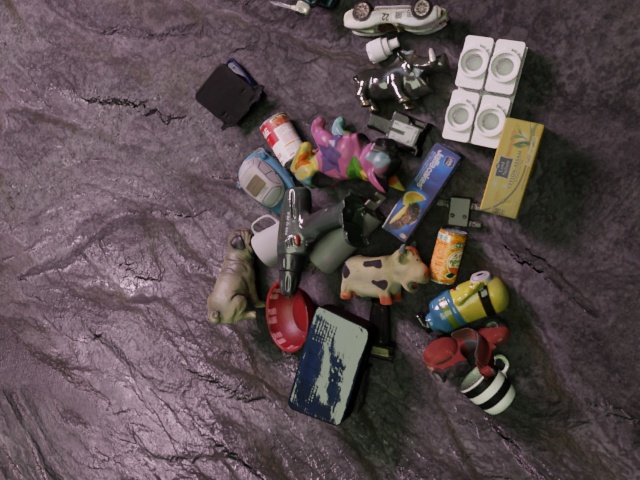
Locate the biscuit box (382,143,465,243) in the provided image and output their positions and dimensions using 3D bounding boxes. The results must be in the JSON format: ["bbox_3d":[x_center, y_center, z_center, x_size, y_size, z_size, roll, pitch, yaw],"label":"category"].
[{"bbox_3d":[0.204,-0.094,1.064,0.059,0.063,0.202,35,111,14],"label":"biscuit box"}]

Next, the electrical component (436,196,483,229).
[{"bbox_3d":[0.276,-0.054,1.060,0.094,0.021,0.063,10,103,22],"label":"electrical component"}]

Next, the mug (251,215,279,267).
[{"bbox_3d":[-0.094,-0.011,1.202,0.107,0.081,0.109,-33,91,13],"label":"mug"}]

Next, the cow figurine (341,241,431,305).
[{"bbox_3d":[0.135,0.066,1.101,0.195,0.085,0.127,2,98,36],"label":"cow figurine"}]

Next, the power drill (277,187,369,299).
[{"bbox_3d":[-0.002,-0.003,1.087,0.207,0.086,0.232,-14,73,44],"label":"power drill"}]

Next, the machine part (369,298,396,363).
[{"bbox_3d":[0.128,0.194,1.158,0.084,0.039,0.138,5,102,32],"label":"machine part"}]

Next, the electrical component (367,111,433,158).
[{"bbox_3d":[0.156,-0.216,1.073,0.119,0.048,0.074,22,106,20],"label":"electrical component"}]

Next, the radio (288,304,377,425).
[{"bbox_3d":[0.028,0.262,1.134,0.131,0.073,0.229,18,96,20],"label":"radio"}]

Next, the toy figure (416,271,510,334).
[{"bbox_3d":[0.282,0.129,1.055,0.180,0.082,0.089,-35,102,17],"label":"toy figure"}]

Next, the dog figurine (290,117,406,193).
[{"bbox_3d":[0.063,-0.142,1.069,0.219,0.108,0.191,44,118,26],"label":"dog figurine"}]

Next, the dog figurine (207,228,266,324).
[{"bbox_3d":[-0.200,0.078,1.216,0.121,0.172,0.190,-1,105,13],"label":"dog figurine"}]

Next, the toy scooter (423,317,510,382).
[{"bbox_3d":[0.283,0.226,1.036,0.184,0.135,0.075,-29,112,24],"label":"toy scooter"}]

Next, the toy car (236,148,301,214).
[{"bbox_3d":[-0.124,-0.123,1.184,0.162,0.103,0.109,47,114,13],"label":"toy car"}]

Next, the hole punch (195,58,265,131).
[{"bbox_3d":[-0.200,-0.331,1.204,0.115,0.092,0.142,40,112,-19],"label":"hole punch"}]

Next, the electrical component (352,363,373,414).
[{"bbox_3d":[0.049,0.326,1.202,0.115,0.058,0.134,14,103,23],"label":"electrical component"}]

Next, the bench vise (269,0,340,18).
[{"bbox_3d":[-0.015,-0.549,1.005,0.129,0.240,0.223,38,95,18],"label":"bench vise"}]

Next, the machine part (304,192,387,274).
[{"bbox_3d":[0.053,-0.009,1.137,0.079,0.079,0.243,47,112,11],"label":"machine part"}]

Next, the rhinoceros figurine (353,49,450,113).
[{"bbox_3d":[0.158,-0.312,1.050,0.190,0.073,0.112,-7,85,27],"label":"rhinoceros figurine"}]

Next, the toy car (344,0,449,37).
[{"bbox_3d":[0.146,-0.423,1.032,0.202,0.073,0.056,8,98,23],"label":"toy car"}]

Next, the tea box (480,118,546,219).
[{"bbox_3d":[0.351,-0.130,0.974,0.068,0.098,0.169,16,103,21],"label":"tea box"}]
